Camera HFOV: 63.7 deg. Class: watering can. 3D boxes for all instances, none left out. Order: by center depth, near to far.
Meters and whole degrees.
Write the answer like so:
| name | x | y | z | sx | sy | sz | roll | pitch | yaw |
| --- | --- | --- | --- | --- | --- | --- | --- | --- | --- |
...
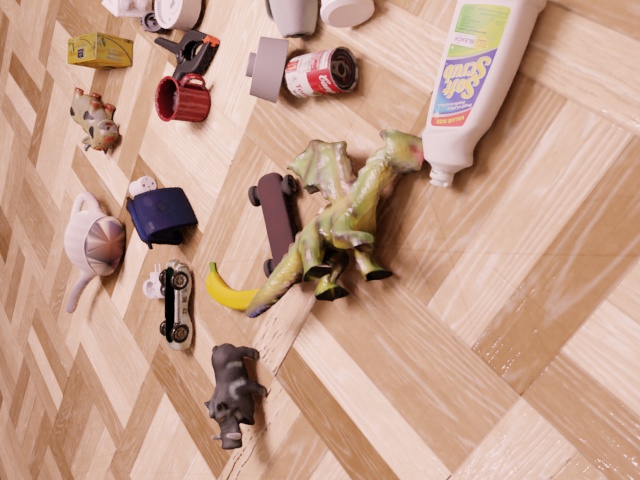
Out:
| name | x | y | z | sx | sy | sz | roll | pitch | yaw |
| --- | --- | --- | --- | --- | --- | --- | --- | --- | --- |
| watering can | -0.617 | 0.045 | 1.379 | 0.225 | 0.104 | 0.346 | 10 | 97 | 41 |

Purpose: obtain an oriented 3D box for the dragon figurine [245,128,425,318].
| name | x | y | z | sx | sy | sz | roll | pitch | yaw |
| --- | --- | --- | --- | --- | --- | --- | --- | --- | --- |
| dragon figurine | 0.002 | -0.041 | 0.812 | 0.406 | 0.121 | 0.247 | -25 | 59 | 34 |
